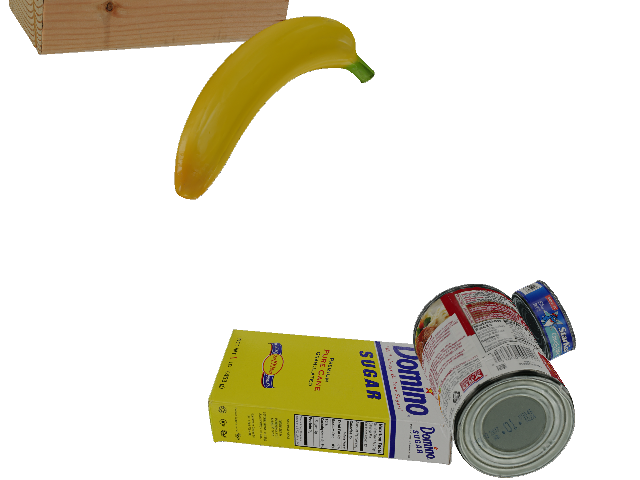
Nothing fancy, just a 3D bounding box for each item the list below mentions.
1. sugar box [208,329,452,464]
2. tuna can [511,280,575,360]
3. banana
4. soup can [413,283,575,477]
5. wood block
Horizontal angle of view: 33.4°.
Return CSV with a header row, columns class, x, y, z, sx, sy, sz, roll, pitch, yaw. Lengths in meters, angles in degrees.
class,x,y,z,sx,sy,sz,roll,pitch,yaw
sugar box,0.012,0.113,0.795,0.176,0.048,0.093,2,32,8
tuna can,0.246,0.089,1.181,0.033,0.086,0.086,-25,2,-5
banana,-0.033,-0.101,0.701,0.197,0.069,0.037,-38,15,-36
soup can,0.096,0.077,0.605,0.068,0.068,0.102,0,25,-8
wood block,-0.133,-0.213,0.852,0.205,0.091,0.090,-10,41,-29
